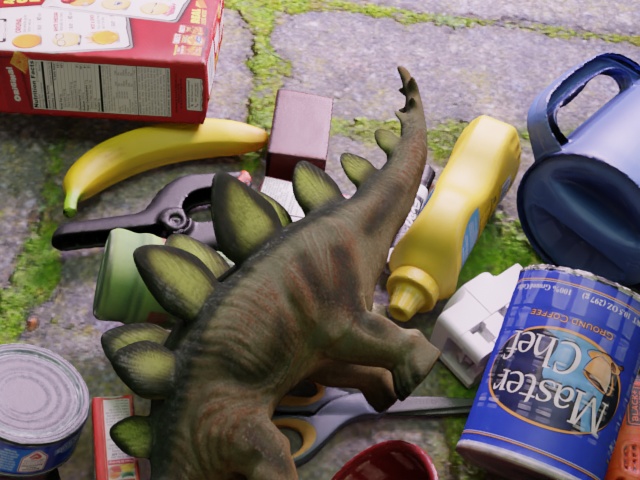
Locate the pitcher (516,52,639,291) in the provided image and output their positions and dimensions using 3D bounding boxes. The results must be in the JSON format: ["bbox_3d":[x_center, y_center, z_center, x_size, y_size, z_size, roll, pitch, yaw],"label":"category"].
[{"bbox_3d":[0.280,-0.082,0.916,0.145,0.149,0.242,27,50,29],"label":"pitcher"}]

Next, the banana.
[{"bbox_3d":[-0.142,-0.071,0.922,0.197,0.037,0.070,-24,58,-25],"label":"banana"}]

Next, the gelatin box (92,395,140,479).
[{"bbox_3d":[-0.136,0.157,0.714,0.030,0.089,0.073,-3,53,-13],"label":"gelatin box"}]

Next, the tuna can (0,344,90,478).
[{"bbox_3d":[-0.192,0.108,0.684,0.086,0.034,0.086,18,36,-14],"label":"tuna can"}]

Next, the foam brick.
[{"bbox_3d":[-0.018,-0.085,0.938,0.051,0.053,0.078,7,53,-1],"label":"foam brick"}]

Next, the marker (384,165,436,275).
[{"bbox_3d":[0.078,-0.020,0.919,0.020,0.020,0.121,17,53,7],"label":"marker"}]

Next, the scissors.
[{"bbox_3d":[0.029,0.140,0.793,0.202,0.016,0.096,13,54,4],"label":"scissors"}]

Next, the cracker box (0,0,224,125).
[{"bbox_3d":[-0.199,-0.175,0.956,0.213,0.072,0.164,3,38,-1],"label":"cracker box"}]

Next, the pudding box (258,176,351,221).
[{"bbox_3d":[-0.006,0.001,0.882,0.113,0.039,0.090,12,53,5],"label":"pudding box"}]

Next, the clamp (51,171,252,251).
[{"bbox_3d":[-0.117,0.003,0.869,0.171,0.039,0.120,-29,71,-22],"label":"clamp"}]

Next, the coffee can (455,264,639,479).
[{"bbox_3d":[0.167,0.102,0.754,0.103,0.103,0.140,20,75,9],"label":"coffee can"}]

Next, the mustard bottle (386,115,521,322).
[{"bbox_3d":[0.103,-0.008,0.864,0.058,0.096,0.191,25,54,12],"label":"mustard bottle"}]

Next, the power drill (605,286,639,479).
[{"bbox_3d":[0.300,0.125,0.809,0.187,0.057,0.184,8,56,4],"label":"power drill"}]

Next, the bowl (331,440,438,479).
[{"bbox_3d":[0.040,0.211,0.676,0.055,0.162,0.162,33,49,-21],"label":"bowl"}]
